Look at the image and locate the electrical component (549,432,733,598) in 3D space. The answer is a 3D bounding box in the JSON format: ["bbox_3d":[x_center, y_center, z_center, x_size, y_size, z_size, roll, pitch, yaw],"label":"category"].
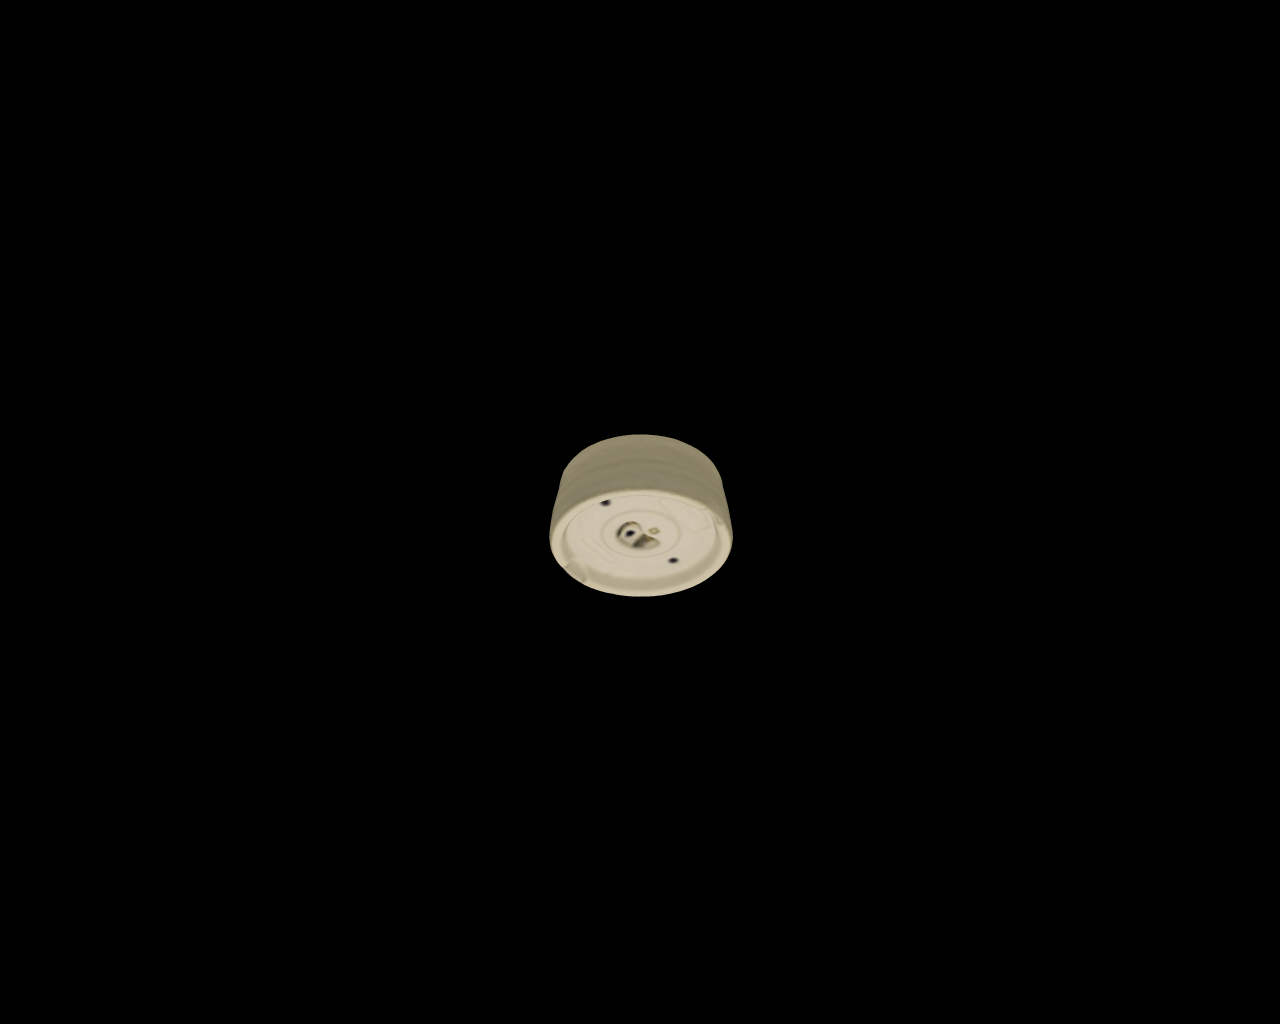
[{"bbox_3d":[0.001,-0.003,0.650,0.108,0.060,0.108,0,-38,0],"label":"electrical component"}]
